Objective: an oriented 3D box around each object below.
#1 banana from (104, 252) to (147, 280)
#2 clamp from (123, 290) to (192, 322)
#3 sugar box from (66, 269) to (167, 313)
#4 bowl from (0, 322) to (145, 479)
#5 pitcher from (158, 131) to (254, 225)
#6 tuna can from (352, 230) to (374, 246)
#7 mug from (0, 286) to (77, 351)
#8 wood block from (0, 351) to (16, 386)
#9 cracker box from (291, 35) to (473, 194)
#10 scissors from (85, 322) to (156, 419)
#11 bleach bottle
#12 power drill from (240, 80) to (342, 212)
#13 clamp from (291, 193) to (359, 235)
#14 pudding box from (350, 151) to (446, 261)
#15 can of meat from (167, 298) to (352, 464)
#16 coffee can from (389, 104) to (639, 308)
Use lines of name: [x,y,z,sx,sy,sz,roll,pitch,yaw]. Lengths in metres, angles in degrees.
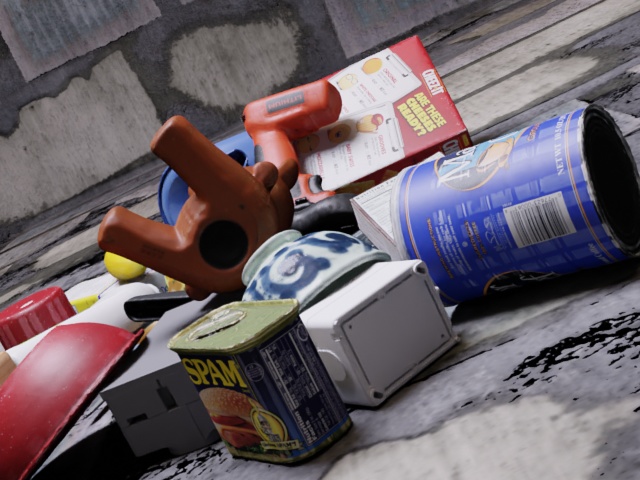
banana: [-0.214,0.016,1.236,0.069,0.037,0.198,-5,13,-8]
clamp: [-0.088,0.057,0.960,0.210,0.036,0.165,-26,25,-7]
sugar box: [-0.239,0.067,1.251,0.177,0.048,0.093,-13,17,36]
bowl: [-0.200,0.115,0.787,0.162,0.055,0.162,-52,3,3]
pitcher: [-0.096,-0.069,1.374,0.149,0.145,0.242,-5,17,28]
tuna can: [0.059,0.006,0.918,0.086,0.034,0.086,-25,12,5]
mug: [-0.301,0.106,1.123,0.117,0.081,0.093,-23,12,13]
wood block: [-0.292,0.175,0.799,0.091,0.090,0.206,-24,12,16]
cracker box: [0.044,-0.109,1.171,0.214,0.072,0.164,-24,51,6]
scissors: [-0.149,0.104,0.978,0.096,0.016,0.201,-24,12,8]
bleach bottle: [-0.234,0.103,1.048,0.103,0.068,0.250,-35,2,28]
power drill: [-0.006,-0.069,1.081,0.184,0.057,0.187,-15,58,14]
clamp: [-0.007,0.001,0.997,0.171,0.039,0.120,-7,-30,6]
pudding box: [0.088,-0.016,0.846,0.090,0.039,0.114,-29,36,-9]
can of meat: [-0.037,0.086,0.655,0.057,0.084,0.102,-34,14,-32]
coffee can: [0.132,-0.020,0.712,0.141,0.103,0.102,-18,14,33]
